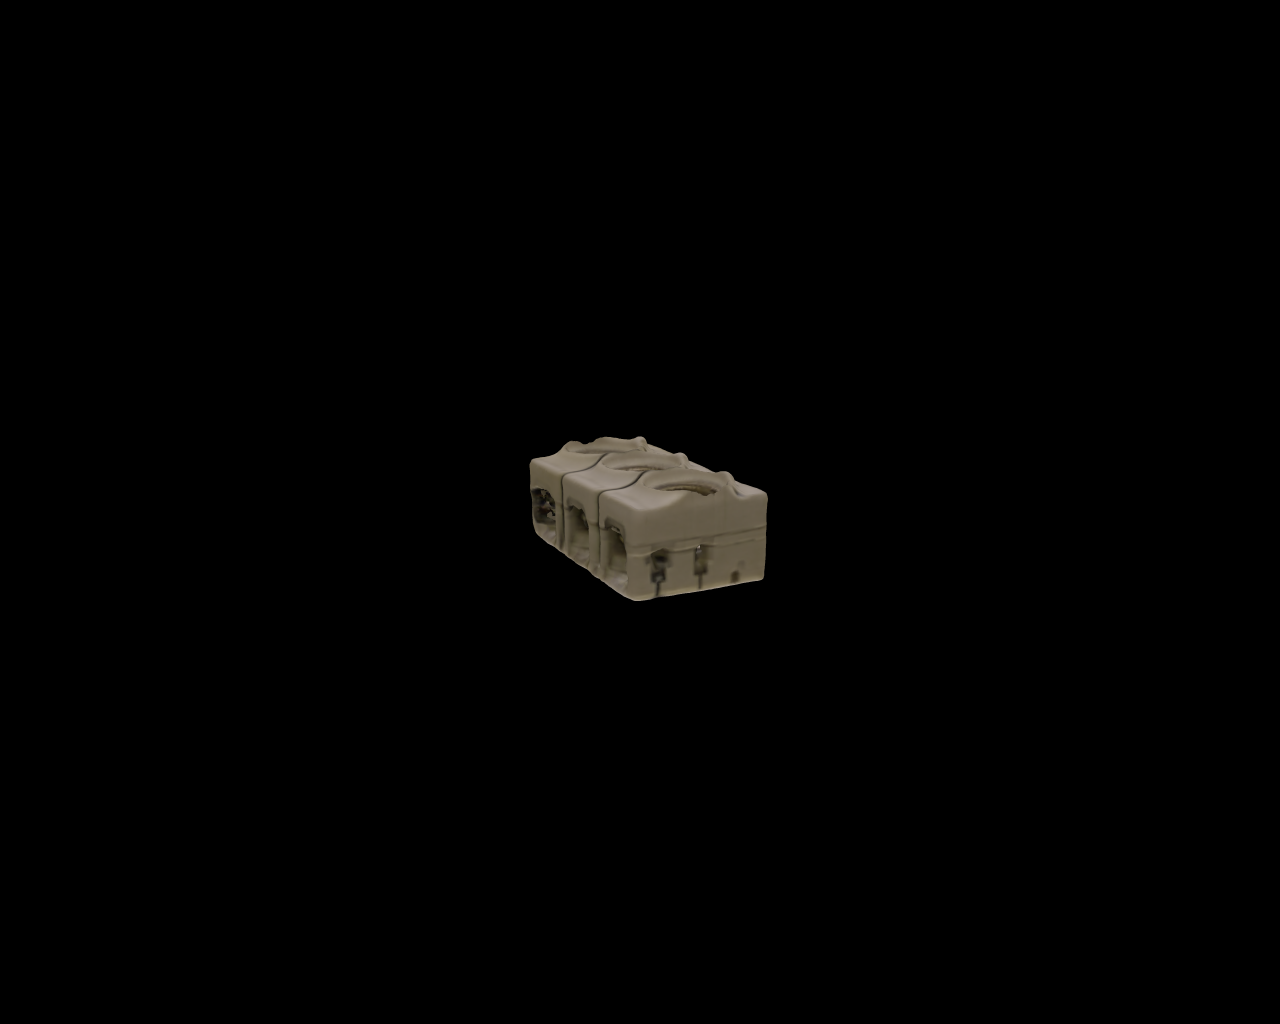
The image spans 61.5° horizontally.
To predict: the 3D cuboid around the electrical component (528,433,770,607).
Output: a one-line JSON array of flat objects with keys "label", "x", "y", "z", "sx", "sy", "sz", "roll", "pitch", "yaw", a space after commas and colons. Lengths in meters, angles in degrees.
[{"label": "electrical component", "x": 0.001, "y": -0.003, "z": 0.650, "sx": 0.090, "sy": 0.061, "sz": 0.150, "roll": -8, "pitch": 18, "yaw": -26}]
